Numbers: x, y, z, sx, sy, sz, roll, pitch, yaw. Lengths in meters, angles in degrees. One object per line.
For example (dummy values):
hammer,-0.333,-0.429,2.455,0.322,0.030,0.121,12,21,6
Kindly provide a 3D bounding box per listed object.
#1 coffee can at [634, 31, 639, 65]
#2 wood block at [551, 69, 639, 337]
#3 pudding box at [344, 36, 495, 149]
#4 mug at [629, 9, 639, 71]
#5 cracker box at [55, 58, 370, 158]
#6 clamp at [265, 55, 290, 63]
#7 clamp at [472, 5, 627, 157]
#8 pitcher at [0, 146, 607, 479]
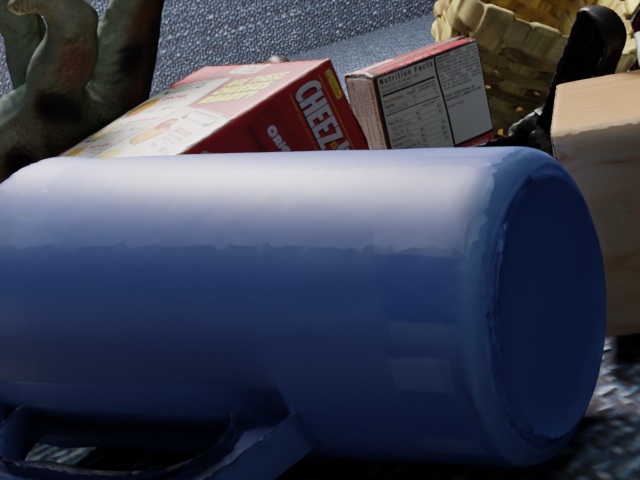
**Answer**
coffee can,0.244,-0.074,0.553,0.140,0.103,0.102,-11,14,19
wood block,0.203,-0.029,0.421,0.206,0.090,0.090,-8,18,17
pudding box,0.072,-0.071,0.717,0.089,0.113,0.039,-23,19,-26
mug,0.302,-0.161,0.823,0.093,0.117,0.082,10,8,-25
cracker box,-0.101,-0.024,0.619,0.213,0.072,0.164,-35,23,-22
clamp,-0.013,-0.109,0.979,0.039,0.120,0.172,-13,15,-28
clamp,0.127,-0.056,0.571,0.209,0.036,0.165,-2,-29,-49
pitcher,-0.024,0.033,0.418,0.243,0.149,0.144,-2,-2,36
